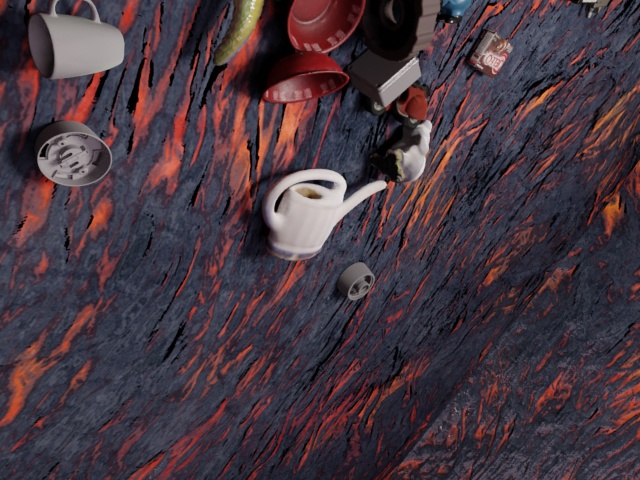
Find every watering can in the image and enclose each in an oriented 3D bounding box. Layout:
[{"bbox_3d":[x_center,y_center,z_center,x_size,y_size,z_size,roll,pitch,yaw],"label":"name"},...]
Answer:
[{"bbox_3d":[0.004,-0.060,1.188,0.348,0.106,0.220,-2,126,-42],"label":"watering can"}]

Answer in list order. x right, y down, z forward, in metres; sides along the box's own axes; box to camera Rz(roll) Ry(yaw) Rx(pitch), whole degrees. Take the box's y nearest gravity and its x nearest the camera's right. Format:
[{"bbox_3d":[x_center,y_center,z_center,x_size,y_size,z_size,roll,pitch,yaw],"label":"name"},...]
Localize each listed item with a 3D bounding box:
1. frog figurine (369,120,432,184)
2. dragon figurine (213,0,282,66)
[{"bbox_3d":[0.220,-0.214,1.257,0.161,0.123,0.135,-36,176,-27],"label":"frog figurine"},{"bbox_3d":[-0.086,-0.479,0.749,0.411,0.124,0.239,-48,126,-1],"label":"dragon figurine"}]
